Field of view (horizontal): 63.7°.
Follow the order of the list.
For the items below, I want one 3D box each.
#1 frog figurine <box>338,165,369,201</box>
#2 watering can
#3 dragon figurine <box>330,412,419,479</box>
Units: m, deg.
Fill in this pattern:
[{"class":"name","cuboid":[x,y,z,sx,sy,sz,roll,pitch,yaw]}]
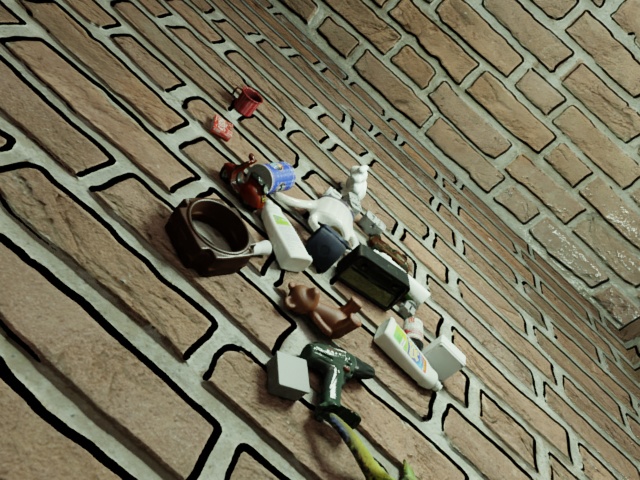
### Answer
[{"class":"frog figurine","cuboid":[0.154,-0.234,2.071,0.122,0.157,0.140,44,29,-4]},{"class":"watering can","cuboid":[0.005,-0.088,1.756,0.346,0.102,0.229,39,29,-10]},{"class":"dragon figurine","cuboid":[0.170,0.568,1.165,0.417,0.121,0.241,61,16,24]}]
